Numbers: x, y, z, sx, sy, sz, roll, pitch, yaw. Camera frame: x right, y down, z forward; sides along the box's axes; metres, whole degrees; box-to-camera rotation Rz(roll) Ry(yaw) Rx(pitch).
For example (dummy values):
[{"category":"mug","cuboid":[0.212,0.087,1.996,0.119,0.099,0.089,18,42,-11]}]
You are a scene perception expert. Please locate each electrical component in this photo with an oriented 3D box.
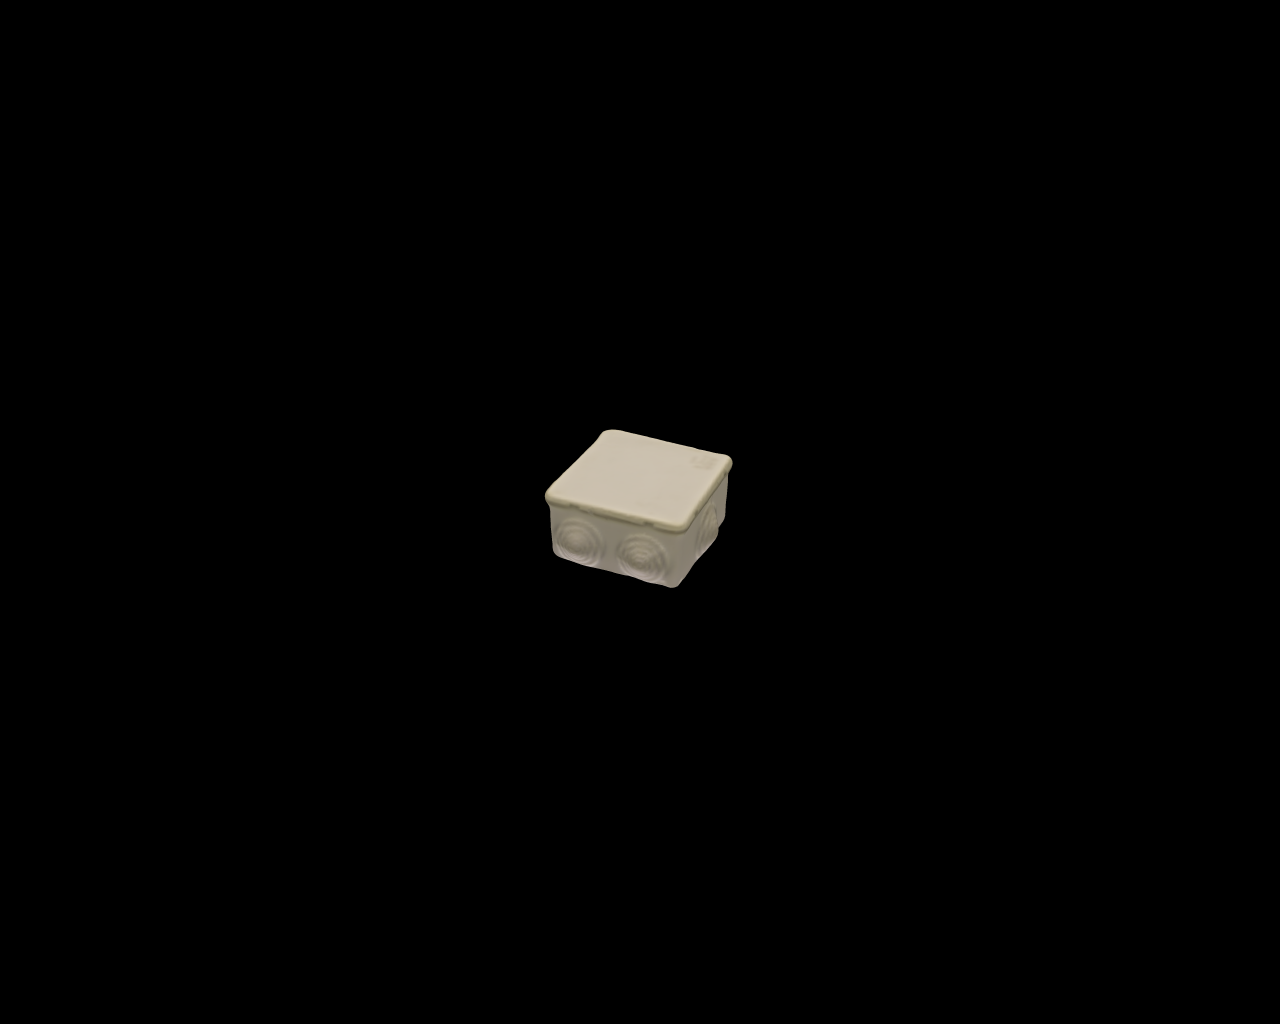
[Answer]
[{"category":"electrical component","cuboid":[0.001,-0.003,0.650,0.100,0.048,0.100,14,36,20]}]
